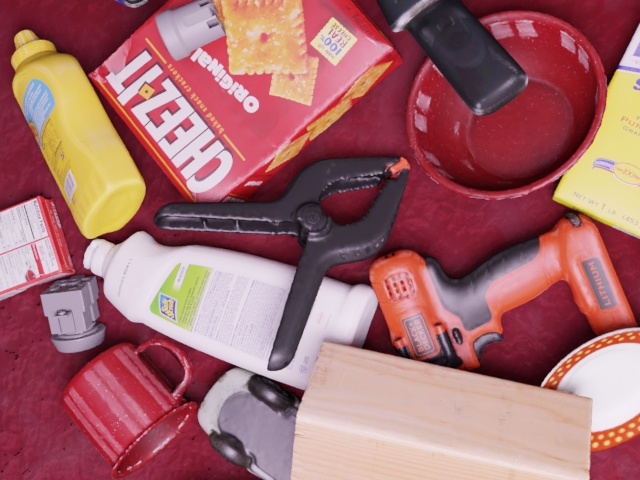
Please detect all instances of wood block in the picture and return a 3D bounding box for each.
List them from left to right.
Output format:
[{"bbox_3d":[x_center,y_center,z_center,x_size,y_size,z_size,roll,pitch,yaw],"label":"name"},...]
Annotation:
[{"bbox_3d":[0.089,0.156,0.797,0.206,0.090,0.091,12,126,8],"label":"wood block"}]

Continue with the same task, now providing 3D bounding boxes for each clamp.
[{"bbox_3d":[-0.006,0.001,0.859,0.209,0.036,0.165,-26,70,-19],"label":"clamp"}]

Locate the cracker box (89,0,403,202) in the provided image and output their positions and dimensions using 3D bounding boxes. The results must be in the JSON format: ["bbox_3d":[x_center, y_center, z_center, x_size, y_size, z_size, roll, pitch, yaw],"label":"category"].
[{"bbox_3d":[-0.064,-0.146,0.907,0.214,0.072,0.164,-40,81,8],"label":"cracker box"}]

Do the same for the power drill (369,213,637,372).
[{"bbox_3d":[0.152,0.072,0.858,0.188,0.057,0.184,-22,97,7],"label":"power drill"}]

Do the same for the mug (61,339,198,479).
[{"bbox_3d":[-0.157,0.133,0.907,0.081,0.093,0.117,46,103,15],"label":"mug"}]

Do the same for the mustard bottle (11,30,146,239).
[{"bbox_3d":[-0.219,-0.103,0.927,0.058,0.096,0.192,-21,73,-30],"label":"mustard bottle"}]

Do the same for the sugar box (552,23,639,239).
[{"bbox_3d":[0.266,-0.093,0.851,0.093,0.048,0.176,26,95,11],"label":"sugar box"}]

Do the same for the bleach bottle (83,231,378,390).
[{"bbox_3d":[-0.084,0.046,0.910,0.251,0.068,0.102,20,89,14],"label":"bleach bottle"}]

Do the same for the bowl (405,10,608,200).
[{"bbox_3d":[0.153,-0.100,0.855,0.162,0.055,0.162,-9,70,24],"label":"bowl"}]

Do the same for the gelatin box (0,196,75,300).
[{"bbox_3d":[-0.274,0.009,0.965,0.089,0.030,0.073,-20,83,10],"label":"gelatin box"}]

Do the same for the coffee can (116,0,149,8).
[{"bbox_3d":[-0.204,-0.276,0.923,0.140,0.102,0.103,26,93,11],"label":"coffee can"}]
